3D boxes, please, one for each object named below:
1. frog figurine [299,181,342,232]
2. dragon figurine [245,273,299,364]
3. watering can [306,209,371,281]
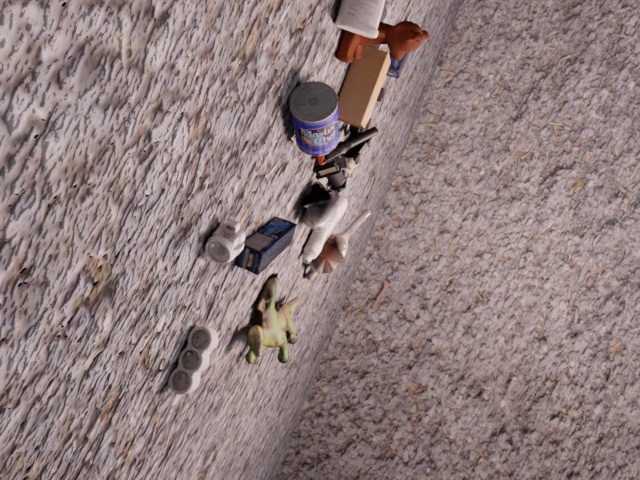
[{"bbox_3d":[0.005,-0.076,1.505,0.155,0.122,0.141,82,11,-46],"label":"frog figurine"},{"bbox_3d":[-0.126,0.208,1.492,0.419,0.122,0.237,-67,164,-57],"label":"dragon figurine"},{"bbox_3d":[0.064,0.014,1.861,0.347,0.104,0.224,-49,178,2],"label":"watering can"}]
